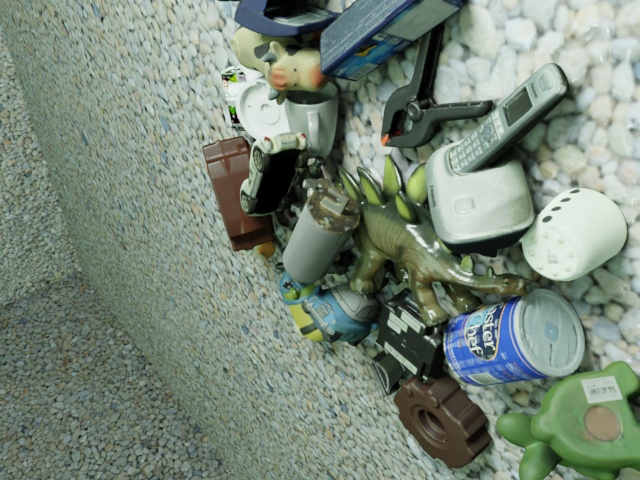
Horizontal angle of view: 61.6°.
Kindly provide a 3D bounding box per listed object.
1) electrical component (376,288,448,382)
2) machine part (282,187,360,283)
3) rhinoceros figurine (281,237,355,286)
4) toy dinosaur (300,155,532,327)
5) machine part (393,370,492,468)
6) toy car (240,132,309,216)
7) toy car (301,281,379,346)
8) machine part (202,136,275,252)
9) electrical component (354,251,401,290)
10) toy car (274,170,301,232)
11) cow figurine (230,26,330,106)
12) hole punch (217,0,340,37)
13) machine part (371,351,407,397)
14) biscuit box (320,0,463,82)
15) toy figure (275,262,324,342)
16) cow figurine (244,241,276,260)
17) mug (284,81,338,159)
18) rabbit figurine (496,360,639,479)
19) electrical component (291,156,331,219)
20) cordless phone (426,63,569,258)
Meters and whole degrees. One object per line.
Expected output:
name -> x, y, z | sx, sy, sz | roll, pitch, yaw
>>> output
electrical component -> 0.154, 0.146, 0.861 | 0.115, 0.058, 0.134 | 38, 142, 29
machine part -> -0.002, -0.002, 0.788 | 0.079, 0.079, 0.243 | 52, 150, 13
rhinoceros figurine -> 0.001, 0.021, 0.974 | 0.190, 0.073, 0.112 | -10, 98, 58
toy dinosaur -> 0.097, -0.018, 0.775 | 0.472, 0.105, 0.198 | 22, 125, 52
machine part -> 0.204, 0.307, 0.922 | 0.180, 0.056, 0.179 | 36, 143, 33
toy car -> -0.074, -0.097, 0.814 | 0.201, 0.073, 0.056 | 120, 134, -57
toy car -> 0.046, 0.116, 0.941 | 0.103, 0.161, 0.109 | -45, 62, 12
machine part -> -0.149, -0.088, 1.004 | 0.201, 0.087, 0.201 | -143, 38, -79
electrical component -> 0.097, 0.052, 0.900 | 0.094, 0.021, 0.063 | 40, 144, 28
toy car -> -0.071, -0.088, 0.961 | 0.089, 0.053, 0.202 | 50, 164, 27
cow figurine -> -0.058, -0.262, 0.766 | 0.195, 0.127, 0.085 | 36, 145, 38
hole punch -> -0.046, -0.311, 0.712 | 0.116, 0.142, 0.092 | -2, 118, 43
machine part -> 0.130, 0.229, 0.966 | 0.138, 0.039, 0.084 | 120, 142, -54
biscuit box -> 0.073, -0.255, 0.629 | 0.203, 0.059, 0.062 | -15, 75, 58
toy figure -> -0.028, 0.122, 1.082 | 0.089, 0.082, 0.180 | 2, 114, 57
cow figurine -> -0.159, -0.025, 1.160 | 0.167, 0.068, 0.098 | 61, 155, 5
mug -> -0.008, -0.170, 0.805 | 0.107, 0.081, 0.110 | 84, 174, -46
rabbit figurine -> 0.304, 0.239, 0.639 | 0.170, 0.159, 0.121 | 68, -177, -57
electrical component -> -0.015, -0.074, 0.829 | 0.102, 0.045, 0.078 | 136, 119, -65
cordless phone -> 0.197, -0.079, 0.559 | 0.184, 0.089, 0.147 | -51, 29, 45
